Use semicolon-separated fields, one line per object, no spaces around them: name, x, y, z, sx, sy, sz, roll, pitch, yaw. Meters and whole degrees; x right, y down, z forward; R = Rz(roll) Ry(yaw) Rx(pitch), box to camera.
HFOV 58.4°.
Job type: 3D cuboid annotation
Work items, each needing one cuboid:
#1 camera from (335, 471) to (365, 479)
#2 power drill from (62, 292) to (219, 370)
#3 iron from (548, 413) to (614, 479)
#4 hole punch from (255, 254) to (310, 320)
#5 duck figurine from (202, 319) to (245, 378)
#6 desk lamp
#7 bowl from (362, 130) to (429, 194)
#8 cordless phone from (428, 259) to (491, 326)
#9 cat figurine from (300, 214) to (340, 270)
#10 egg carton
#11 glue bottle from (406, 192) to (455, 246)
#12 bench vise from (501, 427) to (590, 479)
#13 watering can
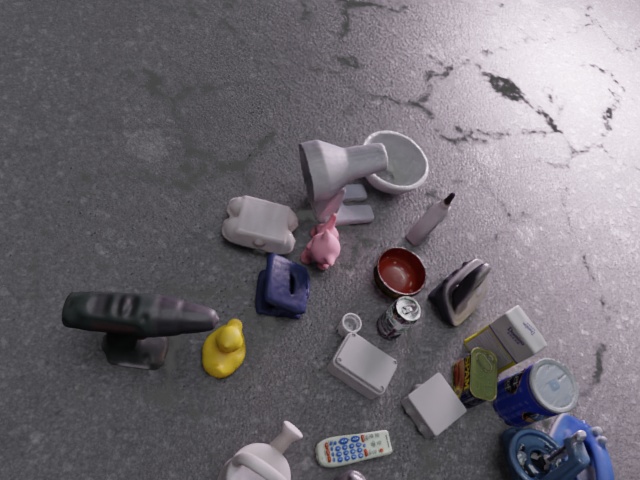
camera;0.071;0.472;0.932;0.143;0.100;0.137;33;57;1
power drill;-0.289;0.143;0.928;0.230;0.208;0.075;10;59;-13
iron;0.498;0.438;1.072;0.119;0.141;0.258;18;58;-8
hole punch;-0.067;0.089;1.103;0.101;0.091;0.108;9;60;-14
duck figurine;-0.166;0.188;1.017;0.077;0.086;0.104;24;57;-5
desk lamp;0.041;-0.123;1.185;0.204;0.213;0.118;-7;64;-22
bowl;0.162;-0.168;1.334;0.168;0.074;0.167;8;60;-14
cordless phone;0.319;0.087;1.180;0.094;0.185;0.148;44;58;9
cat figurine;0.011;0.004;1.161;0.067;0.117;0.128;22;57;-6
egg carton;-0.120;-0.028;1.163;0.150;0.069;0.107;13;59;-11
glue bottle;0.250;-0.054;1.242;0.037;0.173;0.078;46;58;10
bench vise;0.414;0.422;1.006;0.122;0.219;0.207;-10;66;-23
watering can;-0.094;0.360;0.882;0.101;0.194;0.173;20;58;-7
